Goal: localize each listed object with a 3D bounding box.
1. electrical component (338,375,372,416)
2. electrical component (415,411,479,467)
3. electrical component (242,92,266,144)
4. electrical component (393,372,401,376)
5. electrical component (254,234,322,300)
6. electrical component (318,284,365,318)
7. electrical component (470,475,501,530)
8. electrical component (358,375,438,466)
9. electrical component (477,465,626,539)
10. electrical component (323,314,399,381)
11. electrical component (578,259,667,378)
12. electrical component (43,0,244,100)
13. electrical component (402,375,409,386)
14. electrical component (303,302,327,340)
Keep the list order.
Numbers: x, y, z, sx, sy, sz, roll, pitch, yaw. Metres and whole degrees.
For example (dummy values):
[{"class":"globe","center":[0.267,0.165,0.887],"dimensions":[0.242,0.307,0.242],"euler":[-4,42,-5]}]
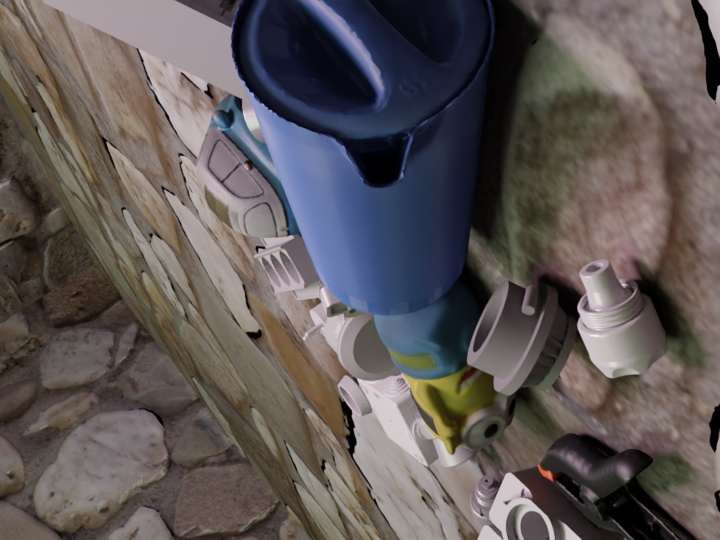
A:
[{"class":"electrical component","center":[0.011,0.123,1.142],"dimensions":[0.066,0.055,0.048],"euler":[50,163,20]},{"class":"electrical component","center":[0.083,0.150,1.006],"dimensions":[0.055,0.045,0.045],"euler":[59,164,-9]},{"class":"electrical component","center":[-0.030,-0.117,0.769],"dimensions":[0.079,0.077,0.043],"euler":[8,-107,-60]},{"class":"electrical component","center":[0.024,0.078,1.044],"dimensions":[0.046,0.040,0.040],"euler":[31,152,44]},{"class":"electrical component","center":[-0.053,-0.014,1.035],"dimensions":[0.078,0.063,0.121],"euler":[60,164,-6]},{"class":"electrical component","center":[0.000,0.000,0.905],"dimensions":[0.058,0.078,0.057],"euler":[91,161,-63]},{"class":"electrical component","center":[0.126,0.222,1.034],"dimensions":[0.040,0.040,0.078],"euler":[43,160,37]},{"class":"electrical component","center":[0.049,0.139,1.075],"dimensions":[0.100,0.048,0.099],"euler":[27,148,60]},{"class":"electrical component","center":[0.172,0.248,0.825],"dimensions":[0.186,0.060,0.105],"euler":[42,124,40]},{"class":"electrical component","center":[0.010,0.054,0.965],"dimensions":[0.051,0.080,0.080],"euler":[42,160,55]},{"class":"electrical component","center":[0.140,0.024,0.591],"dimensions":[0.062,0.043,0.043],"euler":[63,163,-20]},{"class":"electrical component","center":[-0.136,-0.201,0.780],"dimensions":[0.186,0.060,0.105],"euler":[26,163,-3]},{"class":"electrical component","center":[0.081,0.113,0.938],"dimensions":[0.077,0.044,0.079],"euler":[59,164,-11]},{"class":"electrical component","center":[-0.021,0.042,1.030],"dimensions":[0.043,0.079,0.077],"euler":[54,164,7]}]
